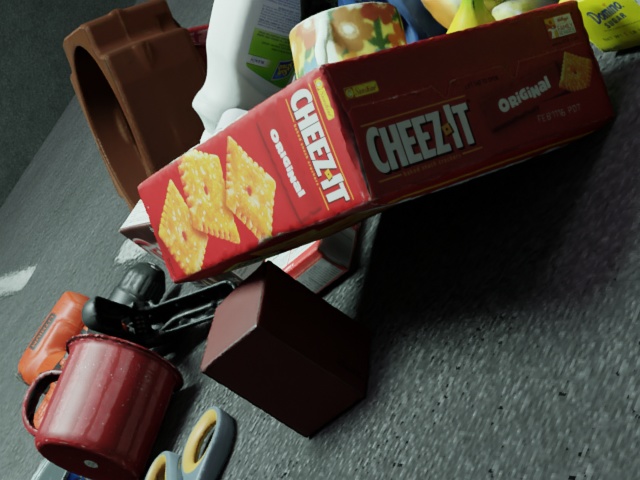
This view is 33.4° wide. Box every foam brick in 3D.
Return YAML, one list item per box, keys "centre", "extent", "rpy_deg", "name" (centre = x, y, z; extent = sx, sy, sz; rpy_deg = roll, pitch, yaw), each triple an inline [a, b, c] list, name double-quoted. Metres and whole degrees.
- centre: [-0.018, 0.061, 0.585]
  extent: [0.051, 0.078, 0.053]
  rpy_deg: [-39, 25, 33]
  name: "foam brick"

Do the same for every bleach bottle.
- centre: [-0.047, -0.180, 0.852]
  extent: [0.068, 0.102, 0.251]
  rpy_deg: [43, 116, 44]
  name: "bleach bottle"

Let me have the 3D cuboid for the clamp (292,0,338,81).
- centre: [-0.007, -0.105, 0.811]
  extent: [0.210, 0.036, 0.164]
  rpy_deg: [-46, -26, -78]
  name: "clamp"

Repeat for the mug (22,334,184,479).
- centre: [-0.167, 0.125, 0.781]
  extent: [0.117, 0.093, 0.081]
  rpy_deg: [5, 58, 19]
  name: "mug"

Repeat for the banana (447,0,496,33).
- centre: [0.070, -0.118, 0.697]
  extent: [0.198, 0.037, 0.069]
  rpy_deg: [168, 92, -69]
  name: "banana"

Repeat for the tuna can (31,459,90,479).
- centre: [-0.206, 0.201, 0.847]
  extent: [0.086, 0.033, 0.086]
  rpy_deg: [-46, 22, 24]
  name: "tuna can"

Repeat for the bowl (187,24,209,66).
- centre: [-0.068, -0.181, 1.041]
  extent: [0.162, 0.162, 0.055]
  rpy_deg: [-124, 27, -69]
  name: "bowl"

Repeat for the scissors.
- centre: [-0.072, 0.162, 0.635]
  extent: [0.096, 0.016, 0.202]
  rpy_deg: [-55, 20, 0]
  name: "scissors"

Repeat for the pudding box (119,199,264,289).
- centre: [-0.100, 0.002, 0.844]
  extent: [0.114, 0.090, 0.039]
  rpy_deg: [-11, 46, 62]
  name: "pudding box"

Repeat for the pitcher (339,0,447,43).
- centre: [0.096, -0.260, 0.784]
  extent: [0.243, 0.144, 0.149]
  rpy_deg: [-52, 42, -4]
  name: "pitcher"

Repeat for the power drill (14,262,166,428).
- centre: [-0.222, 0.096, 1.013]
  extent: [0.184, 0.057, 0.188]
  rpy_deg: [-58, 20, -10]
  name: "power drill"

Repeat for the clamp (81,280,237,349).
- centre: [-0.147, 0.066, 0.839]
  extent: [0.172, 0.120, 0.039]
  rpy_deg: [-33, 60, 54]
  name: "clamp"

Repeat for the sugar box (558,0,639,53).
- centre: [0.197, -0.181, 0.533]
  extent: [0.176, 0.048, 0.093]
  rpy_deg: [-61, 21, -13]
  name: "sugar box"

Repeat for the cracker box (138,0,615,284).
- centre: [0.021, -0.045, 0.570]
  extent: [0.163, 0.072, 0.214]
  rpy_deg: [-21, 1, -33]
  name: "cracker box"

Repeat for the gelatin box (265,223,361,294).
- centre: [-0.005, 0.001, 0.720]
  extent: [0.073, 0.030, 0.089]
  rpy_deg: [-39, 24, 39]
  name: "gelatin box"
